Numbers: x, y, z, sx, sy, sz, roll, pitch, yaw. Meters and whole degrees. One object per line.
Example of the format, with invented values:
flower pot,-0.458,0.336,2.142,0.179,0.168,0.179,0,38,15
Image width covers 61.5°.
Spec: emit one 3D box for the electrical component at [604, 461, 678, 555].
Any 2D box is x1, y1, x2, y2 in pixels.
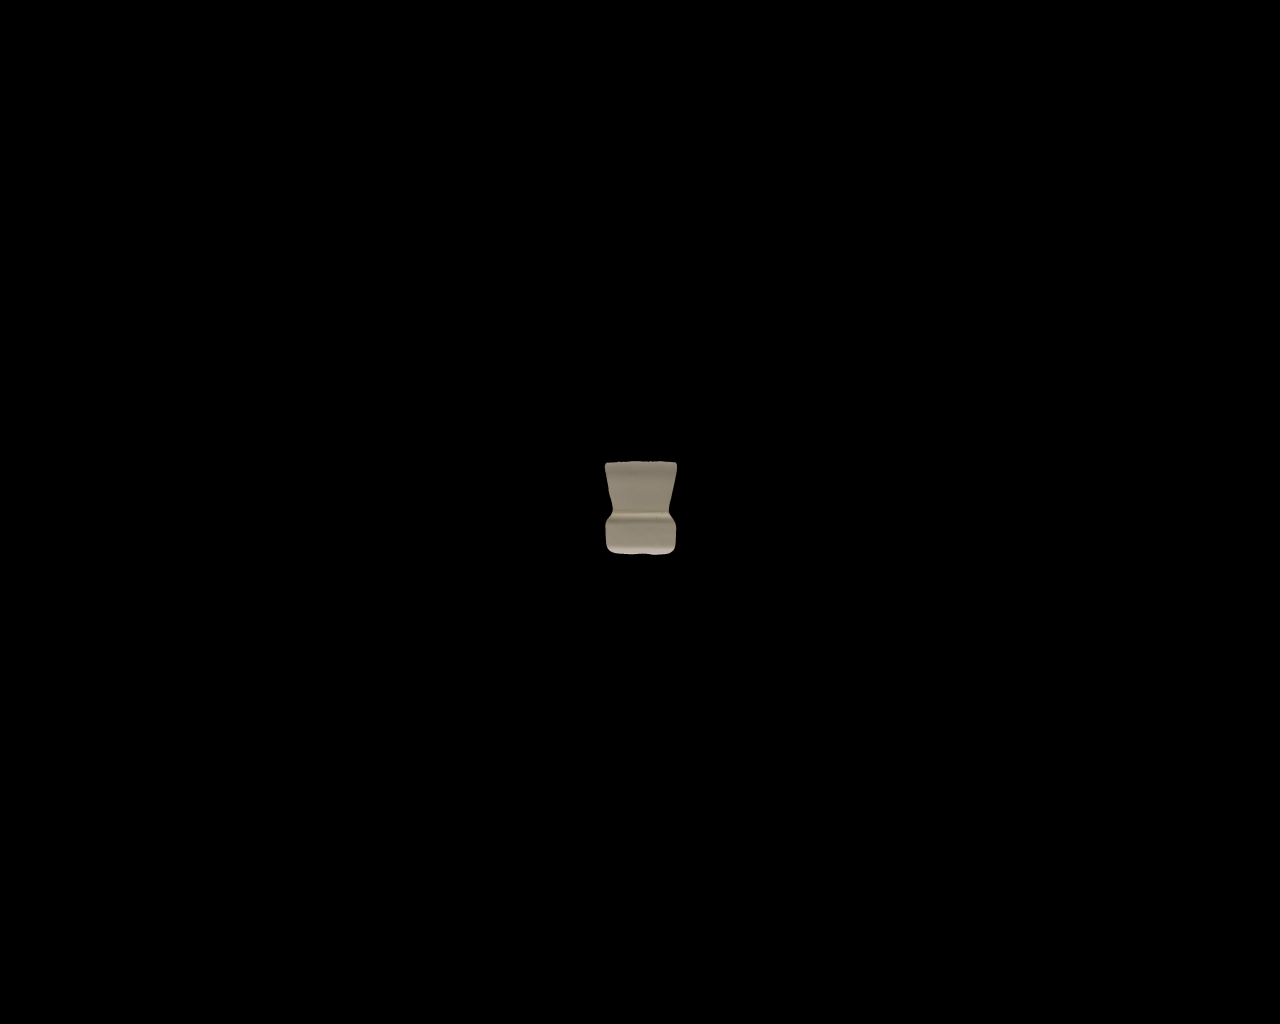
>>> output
electrical component,0.001,-0.003,0.650,0.045,0.055,0.045,0,0,0
